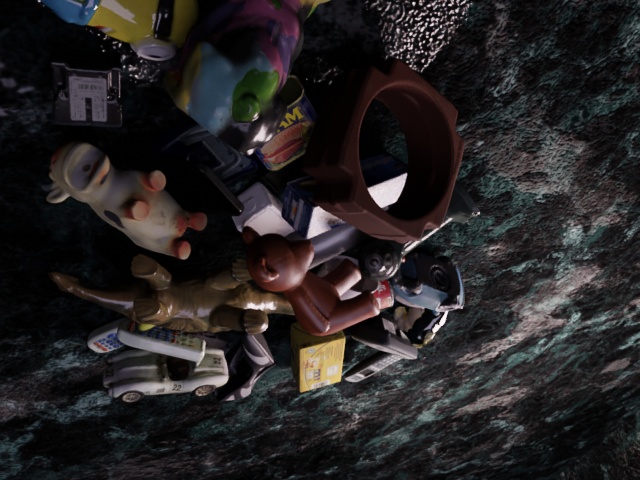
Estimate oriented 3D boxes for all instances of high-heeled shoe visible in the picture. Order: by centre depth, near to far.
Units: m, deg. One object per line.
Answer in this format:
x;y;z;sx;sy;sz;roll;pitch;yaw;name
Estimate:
-0.161;0.239;1.022;0.145;0.086;0.248;-26;149;-7;high-heeled shoe

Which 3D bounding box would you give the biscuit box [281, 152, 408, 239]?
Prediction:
0.043;-0.069;0.774;0.203;0.059;0.062;-24;143;-34;biscuit box

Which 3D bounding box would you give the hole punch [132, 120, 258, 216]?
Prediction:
-0.154;-0.095;0.695;0.116;0.092;0.142;2;153;28;hole punch

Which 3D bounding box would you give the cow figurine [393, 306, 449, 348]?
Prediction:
0.233;0.142;1.103;0.068;0.098;0.167;23;122;-32;cow figurine

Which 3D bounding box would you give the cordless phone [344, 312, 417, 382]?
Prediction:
0.104;0.246;1.166;0.184;0.089;0.146;-39;137;22;cordless phone

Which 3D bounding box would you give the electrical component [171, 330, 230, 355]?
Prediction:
-0.232;0.185;0.962;0.134;0.058;0.115;24;122;-40;electrical component

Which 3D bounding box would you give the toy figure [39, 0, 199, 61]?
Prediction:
-0.203;-0.240;0.515;0.180;0.082;0.089;22;123;-37;toy figure

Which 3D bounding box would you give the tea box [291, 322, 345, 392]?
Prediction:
-0.007;0.234;1.108;0.098;0.068;0.169;-11;136;-15;tea box

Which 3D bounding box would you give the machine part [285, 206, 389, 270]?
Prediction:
-0.002;-0.003;0.858;0.243;0.079;0.079;-27;139;2;machine part

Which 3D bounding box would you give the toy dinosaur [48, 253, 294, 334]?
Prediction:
-0.159;0.094;0.821;0.471;0.105;0.199;13;162;-29;toy dinosaur

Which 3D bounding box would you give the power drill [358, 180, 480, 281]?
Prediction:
0.152;-0.006;0.864;0.207;0.086;0.232;-42;173;-2;power drill

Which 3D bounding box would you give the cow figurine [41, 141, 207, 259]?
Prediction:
-0.245;-0.053;0.660;0.127;0.085;0.194;7;155;29;cow figurine

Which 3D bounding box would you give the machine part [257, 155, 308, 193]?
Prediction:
-0.020;-0.113;0.765;0.139;0.039;0.084;-27;144;0;machine part

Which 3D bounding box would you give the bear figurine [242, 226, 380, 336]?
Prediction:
-0.017;0.047;0.767;0.132;0.120;0.195;-31;127;1;bear figurine

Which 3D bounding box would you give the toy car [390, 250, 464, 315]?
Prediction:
0.191;0.087;1.026;0.161;0.109;0.103;15;145;-25;toy car

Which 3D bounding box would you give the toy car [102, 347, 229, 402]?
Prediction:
-0.252;0.218;0.888;0.202;0.074;0.056;3;134;-27;toy car

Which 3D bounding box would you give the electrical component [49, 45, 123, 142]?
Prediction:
-0.262;-0.153;0.603;0.075;0.048;0.119;1;131;-25;electrical component

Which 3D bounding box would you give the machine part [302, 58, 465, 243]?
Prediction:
0.086;-0.111;0.701;0.201;0.087;0.201;26;75;-36;machine part

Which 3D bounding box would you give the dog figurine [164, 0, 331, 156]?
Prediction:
-0.050;-0.207;0.522;0.108;0.192;0.219;33;103;-27;dog figurine
